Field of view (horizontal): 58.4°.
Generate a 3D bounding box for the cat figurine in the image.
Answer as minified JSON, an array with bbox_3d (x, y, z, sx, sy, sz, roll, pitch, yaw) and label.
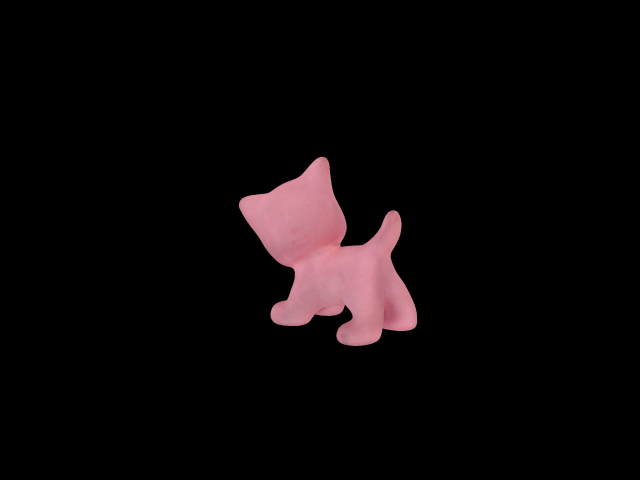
[{"bbox_3d":[0.004,0.001,0.400,0.127,0.118,0.067,7,11,39],"label":"cat figurine"}]
